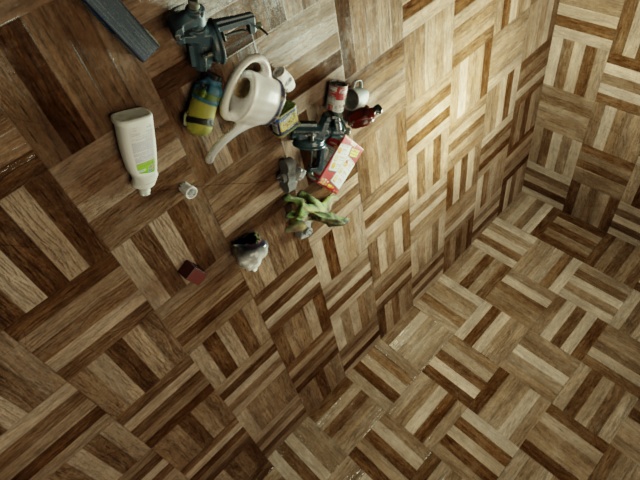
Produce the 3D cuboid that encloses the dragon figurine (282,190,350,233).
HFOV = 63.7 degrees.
[{"bbox_3d":[0.006,-0.100,1.979,0.414,0.245,0.120,-18,127,-42],"label":"dragon figurine"}]

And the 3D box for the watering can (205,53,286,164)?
[{"bbox_3d":[-0.222,-0.384,1.543,0.225,0.105,0.343,-6,125,-57],"label":"watering can"}]

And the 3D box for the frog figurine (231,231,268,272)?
[{"bbox_3d":[-0.247,0.063,1.899,0.140,0.123,0.156,-48,140,-47],"label":"frog figurine"}]
